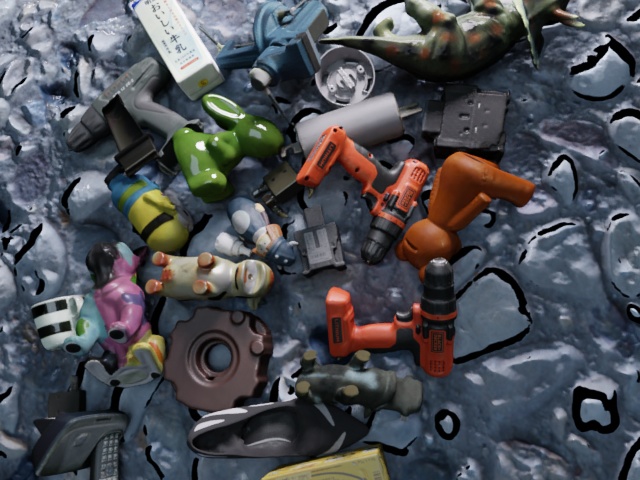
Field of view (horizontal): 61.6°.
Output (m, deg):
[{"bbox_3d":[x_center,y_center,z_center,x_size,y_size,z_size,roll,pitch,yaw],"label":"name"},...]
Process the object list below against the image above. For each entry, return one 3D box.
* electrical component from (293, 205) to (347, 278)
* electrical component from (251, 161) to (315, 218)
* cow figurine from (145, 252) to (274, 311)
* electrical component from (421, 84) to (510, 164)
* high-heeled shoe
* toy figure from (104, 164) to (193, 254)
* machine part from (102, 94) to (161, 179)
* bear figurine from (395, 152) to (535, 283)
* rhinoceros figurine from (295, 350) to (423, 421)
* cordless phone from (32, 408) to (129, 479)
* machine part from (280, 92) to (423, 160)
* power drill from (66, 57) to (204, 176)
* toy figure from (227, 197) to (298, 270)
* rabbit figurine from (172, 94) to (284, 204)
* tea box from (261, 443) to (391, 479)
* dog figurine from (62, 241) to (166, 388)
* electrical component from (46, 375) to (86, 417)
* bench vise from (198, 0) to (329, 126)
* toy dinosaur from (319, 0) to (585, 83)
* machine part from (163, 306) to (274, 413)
[{"bbox_3d":[-0.002,-0.003,0.875,0.075,0.047,0.119,-10,77,7],"label":"electrical component"},{"bbox_3d":[-0.057,-0.086,0.908,0.102,0.045,0.078,-41,45,-3],"label":"electrical component"},{"bbox_3d":[-0.163,0.065,0.863,0.195,0.127,0.085,-2,76,24],"label":"cow figurine"},{"bbox_3d":[0.233,-0.188,0.869,0.134,0.058,0.115,7,77,11],"label":"electrical component"},{"bbox_3d":[-0.060,0.276,0.771,0.249,0.145,0.086,-6,77,11],"label":"high-heeled shoe"},{"bbox_3d":[-0.297,-0.051,0.924,0.180,0.082,0.089,37,97,11],"label":"toy figure"},{"bbox_3d":[-0.325,-0.176,0.905,0.084,0.039,0.139,-33,76,16],"label":"machine part"},{"bbox_3d":[0.210,-0.029,0.819,0.132,0.120,0.195,11,109,-28],"label":"bear figurine"},{"bbox_3d":[0.053,0.218,0.782,0.190,0.111,0.073,1,48,15],"label":"rhinoceros figurine"},{"bbox_3d":[-0.359,0.352,0.807,0.089,0.146,0.184,-12,73,16],"label":"cordless phone"},{"bbox_3d":[0.049,-0.183,0.891,0.243,0.079,0.079,-18,75,8],"label":"machine part"},{"bbox_3d":[-0.325,-0.202,0.970,0.207,0.086,0.232,38,87,23],"label":"power drill"},{"bbox_3d":[-0.097,-0.009,0.877,0.058,0.064,0.155,-23,52,-31],"label":"toy figure"},{"bbox_3d":[-0.148,-0.157,0.900,0.170,0.121,0.159,-23,77,-1],"label":"rabbit figurine"},{"bbox_3d":[0.012,0.347,0.767,0.170,0.098,0.068,-16,75,8],"label":"tea box"},{"bbox_3d":[-0.323,0.108,0.886,0.108,0.191,0.219,-19,41,9],"label":"dog figurine"},{"bbox_3d":[-0.428,0.276,0.902,0.063,0.021,0.094,-6,77,10],"label":"electrical component"},{"bbox_3d":[-0.095,-0.320,0.919,0.241,0.128,0.223,6,63,34],"label":"bench vise"},{"bbox_3d":[0.219,-0.319,0.854,0.405,0.131,0.192,-25,70,0],"label":"toy dinosaur"},{"bbox_3d":[-0.163,0.189,0.857,0.179,0.056,0.179,-2,78,11],"label":"machine part"}]
